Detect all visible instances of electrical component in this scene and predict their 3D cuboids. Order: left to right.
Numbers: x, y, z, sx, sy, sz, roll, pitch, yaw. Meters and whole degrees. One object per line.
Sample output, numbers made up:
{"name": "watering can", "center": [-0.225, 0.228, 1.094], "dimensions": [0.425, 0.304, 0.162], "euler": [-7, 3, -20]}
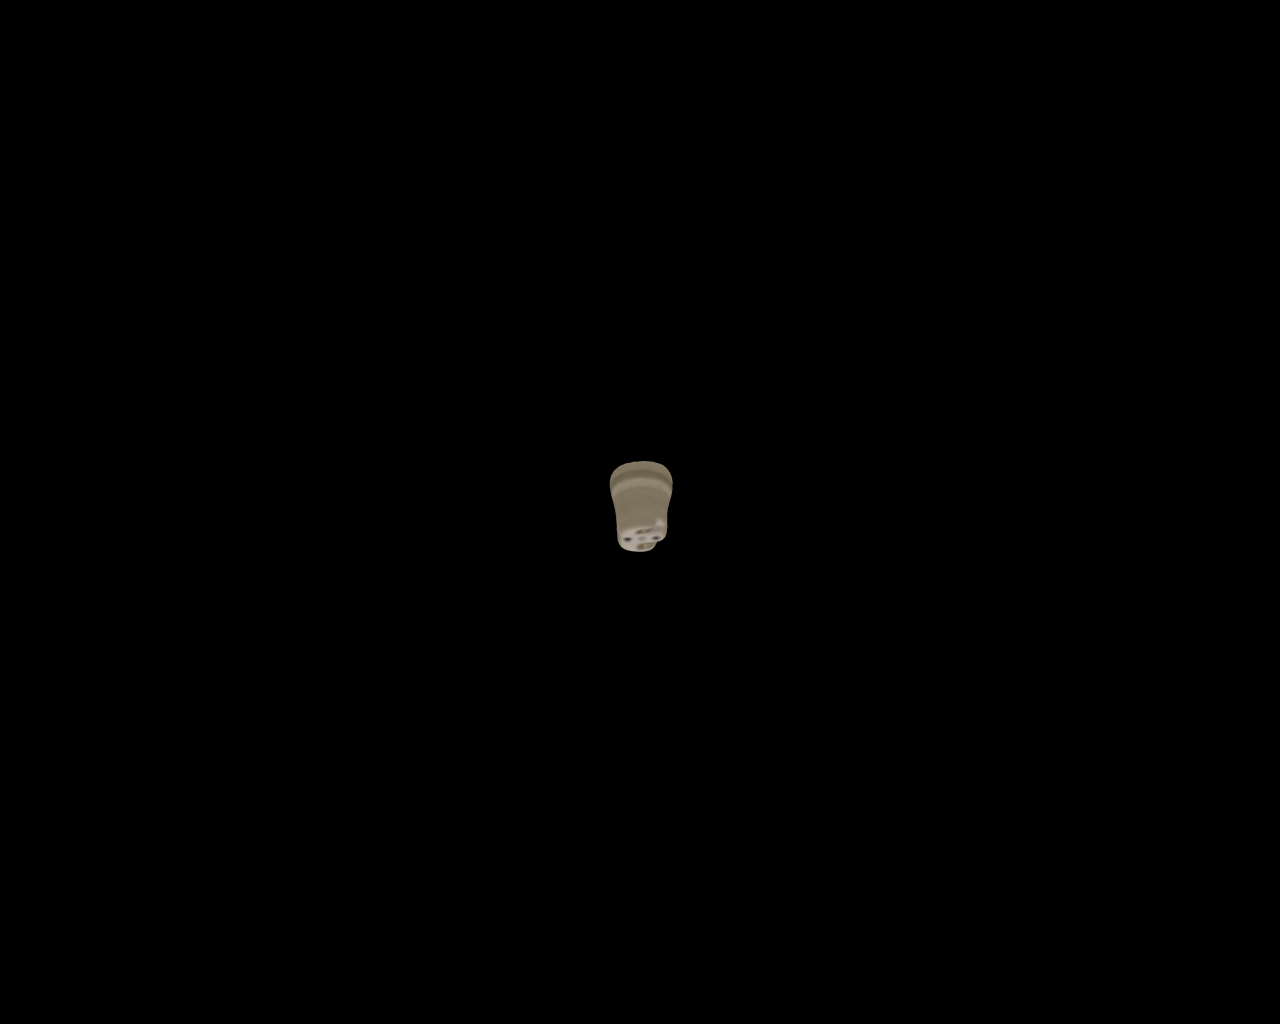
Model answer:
{"name": "electrical component", "center": [0.001, -0.003, 0.650], "dimensions": [0.040, 0.046, 0.040], "euler": [0, -32, 0]}
